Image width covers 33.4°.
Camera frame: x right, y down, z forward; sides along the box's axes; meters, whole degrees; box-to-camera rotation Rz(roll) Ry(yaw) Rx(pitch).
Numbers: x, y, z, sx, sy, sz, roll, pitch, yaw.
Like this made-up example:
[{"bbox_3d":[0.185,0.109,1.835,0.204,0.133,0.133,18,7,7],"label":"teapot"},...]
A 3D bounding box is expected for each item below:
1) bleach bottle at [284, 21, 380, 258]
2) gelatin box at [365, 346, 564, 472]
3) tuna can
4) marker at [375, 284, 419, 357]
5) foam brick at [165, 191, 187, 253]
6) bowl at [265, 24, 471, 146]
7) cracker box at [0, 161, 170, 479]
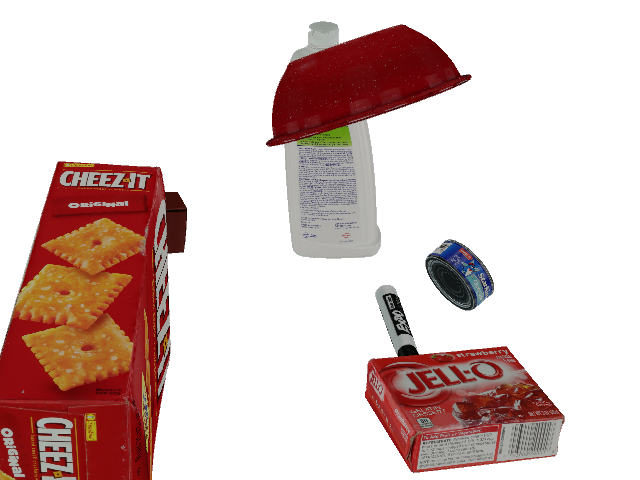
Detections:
[{"bbox_3d":[0.013,-0.104,1.119,0.102,0.251,0.068,-1,30,1],"label":"bleach bottle"},{"bbox_3d":[0.078,0.091,0.590,0.089,0.030,0.073,-3,26,-17],"label":"gelatin box"},{"bbox_3d":[0.167,0.043,1.291,0.033,0.086,0.086,-39,14,-18],"label":"tuna can"},{"bbox_3d":[0.064,0.074,0.873,0.020,0.020,0.121,0,27,-8],"label":"marker"},{"bbox_3d":[-0.185,-0.018,1.134,0.078,0.051,0.053,-3,24,-16],"label":"foam brick"},{"bbox_3d":[0.027,-0.121,0.799,0.162,0.055,0.162,-18,8,2],"label":"bowl"},{"bbox_3d":[-0.124,0.078,0.593,0.072,0.164,0.213,2,33,-4],"label":"cracker box"}]
